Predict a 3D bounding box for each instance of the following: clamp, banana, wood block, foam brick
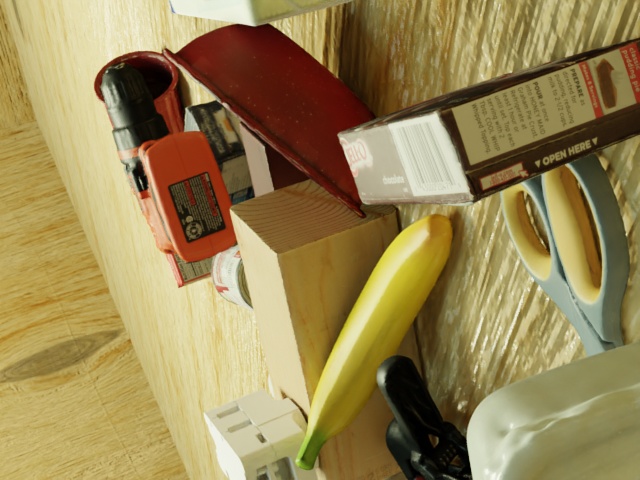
[{"bbox_3d":[0.086,0.143,0.683,0.120,0.039,0.171,45,166,23],"label":"clamp"},{"bbox_3d":[0.038,0.057,0.666,0.069,0.037,0.198,-85,18,-62],"label":"banana"},{"bbox_3d":[0.012,0.068,0.761,0.091,0.090,0.206,-137,31,-57],"label":"wood block"},{"bbox_3d":[-0.021,-0.053,0.789,0.053,0.051,0.078,46,152,53],"label":"foam brick"}]

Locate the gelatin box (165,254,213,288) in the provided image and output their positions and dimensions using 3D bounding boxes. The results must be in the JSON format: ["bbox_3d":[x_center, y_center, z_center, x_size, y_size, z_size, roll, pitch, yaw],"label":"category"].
[{"bbox_3d":[-0.118,0.001,1.106,0.073,0.089,0.030,68,163,7],"label":"gelatin box"}]

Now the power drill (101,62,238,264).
[{"bbox_3d":[-0.134,-0.063,0.924,0.184,0.057,0.188,70,167,-16],"label":"power drill"}]

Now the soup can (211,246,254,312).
[{"bbox_3d":[-0.057,0.031,0.980,0.102,0.068,0.068,-175,65,-72],"label":"soup can"}]

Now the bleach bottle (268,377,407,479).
[{"bbox_3d":[0.011,0.167,0.900,0.251,0.068,0.103,50,124,53],"label":"bleach bottle"}]

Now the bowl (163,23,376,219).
[{"bbox_3d":[-0.017,-0.084,0.658,0.162,0.055,0.162,40,-177,-3],"label":"bowl"}]

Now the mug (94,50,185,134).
[{"bbox_3d":[-0.194,-0.158,1.190,0.081,0.093,0.117,81,-168,-51],"label":"mug"}]

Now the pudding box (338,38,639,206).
[{"bbox_3d":[0.068,-0.045,0.434,0.039,0.090,0.114,71,164,-9],"label":"pudding box"}]

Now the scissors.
[{"bbox_3d":[0.124,0.048,0.500,0.096,0.016,0.202,-141,34,-64],"label":"scissors"}]
